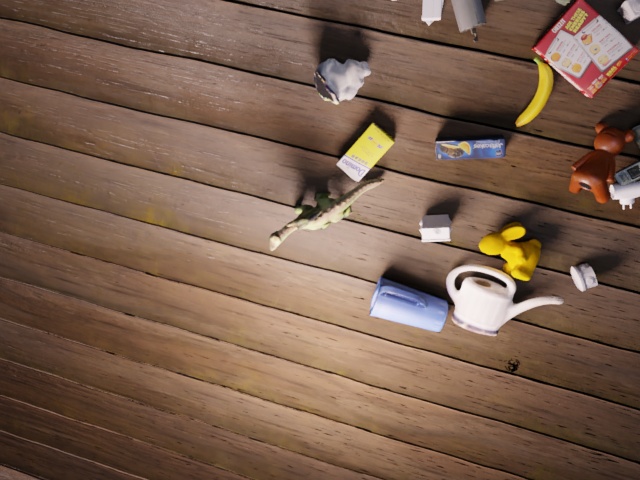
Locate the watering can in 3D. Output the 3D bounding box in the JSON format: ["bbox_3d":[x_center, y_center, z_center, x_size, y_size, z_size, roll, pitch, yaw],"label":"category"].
[{"bbox_3d":[0.564,0.208,1.640,0.349,0.105,0.221,20,111,16],"label":"watering can"}]

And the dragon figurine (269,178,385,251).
[{"bbox_3d":[0.005,-0.081,1.610,0.406,0.246,0.122,-30,96,21],"label":"dragon figurine"}]

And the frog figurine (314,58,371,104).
[{"bbox_3d":[0.067,-0.492,1.554,0.161,0.121,0.137,-40,88,-15],"label":"frog figurine"}]
